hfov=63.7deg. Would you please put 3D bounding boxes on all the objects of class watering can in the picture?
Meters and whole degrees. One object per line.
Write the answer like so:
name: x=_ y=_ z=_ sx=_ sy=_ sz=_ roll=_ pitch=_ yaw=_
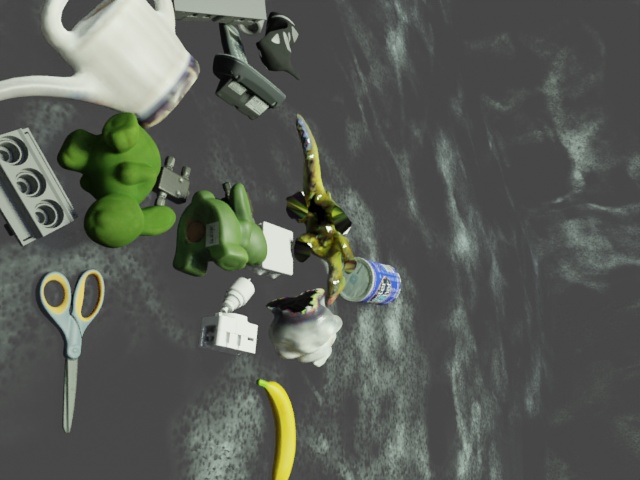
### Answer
watering can: x=-0.305 y=-0.247 z=0.736 sx=0.220 sy=0.104 sz=0.354 roll=48 pitch=56 yaw=-37

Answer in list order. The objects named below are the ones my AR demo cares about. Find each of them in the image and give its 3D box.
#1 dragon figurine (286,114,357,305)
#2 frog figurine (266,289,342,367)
dragon figurine: x=0.003 y=-0.056 z=1.104 sx=0.244 sy=0.122 sz=0.409 roll=-66 pitch=149 yaw=-84
frog figurine: x=-0.022 y=0.187 z=0.983 sx=0.138 sy=0.123 sz=0.157 roll=-24 pitch=111 yaw=-24
